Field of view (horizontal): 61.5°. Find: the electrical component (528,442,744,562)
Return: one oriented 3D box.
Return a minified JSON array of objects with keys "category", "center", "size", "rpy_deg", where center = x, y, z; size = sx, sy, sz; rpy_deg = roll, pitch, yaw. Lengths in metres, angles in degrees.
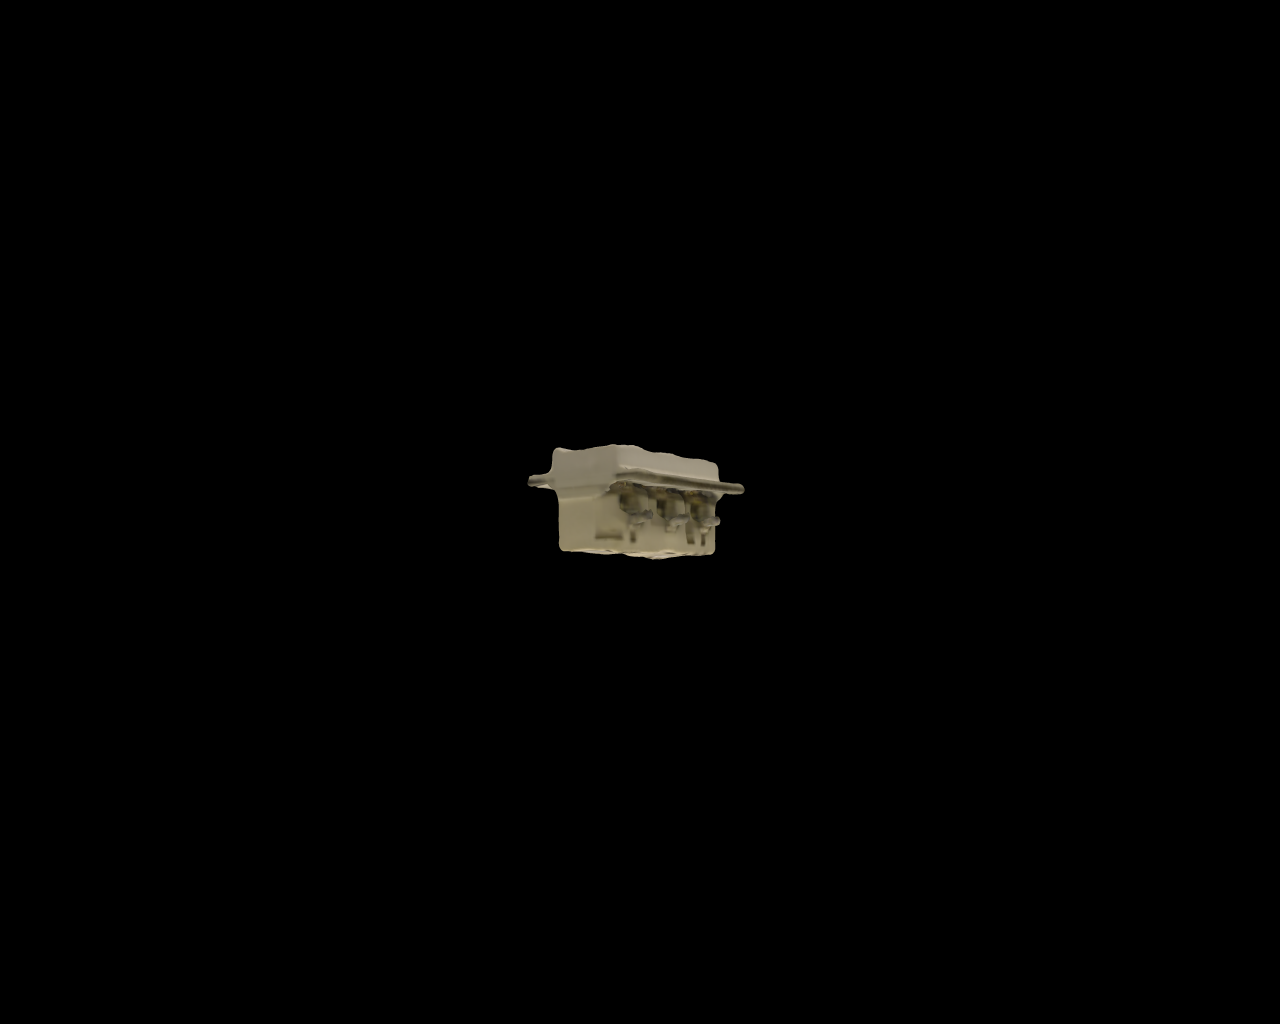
[{"category":"electrical component","center":[0.001,-0.003,0.650],"size":[0.079,0.063,0.121],"rpy_deg":[-3,-5,32]}]
